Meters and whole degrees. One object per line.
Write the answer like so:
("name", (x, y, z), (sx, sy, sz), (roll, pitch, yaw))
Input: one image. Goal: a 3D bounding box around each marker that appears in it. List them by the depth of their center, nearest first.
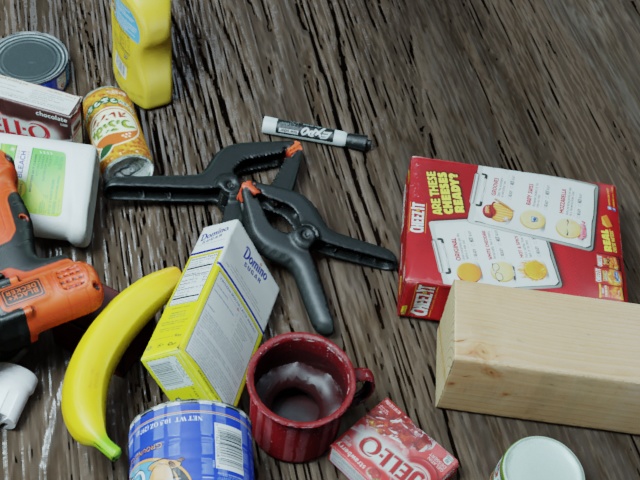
("marker", (-0.003, -0.116, 1.170), (0.121, 0.020, 0.020), (11, 51, 1))

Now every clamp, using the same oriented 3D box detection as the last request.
("clamp", (-0.007, 0.001, 1.051), (0.120, 0.039, 0.171), (-32, 79, -37))
("clamp", (-0.104, -0.049, 1.089), (0.164, 0.036, 0.209), (39, 56, 12))

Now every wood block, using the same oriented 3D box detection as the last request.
("wood block", (0.216, 0.109, 0.975), (0.206, 0.090, 0.090), (7, 51, -1))

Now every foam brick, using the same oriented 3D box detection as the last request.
("foam brick", (-0.198, 0.078, 0.970), (0.078, 0.053, 0.051), (25, 53, 11))

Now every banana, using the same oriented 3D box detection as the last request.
("banana", (-0.173, 0.098, 0.900), (0.069, 0.037, 0.197), (12, 51, 2))

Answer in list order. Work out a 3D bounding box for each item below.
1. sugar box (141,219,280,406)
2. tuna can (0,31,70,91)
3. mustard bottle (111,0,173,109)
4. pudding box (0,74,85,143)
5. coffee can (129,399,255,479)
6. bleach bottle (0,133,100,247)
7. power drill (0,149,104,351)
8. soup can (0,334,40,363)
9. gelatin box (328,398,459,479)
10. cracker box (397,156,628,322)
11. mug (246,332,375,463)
("sugar box", (-0.092, 0.072, 0.944), (0.048, 0.093, 0.176), (-14, 33, 23))
("tuna can", (-0.320, -0.190, 1.178), (0.086, 0.034, 0.086), (4, 52, -5))
("mustard bottle", (-0.189, -0.237, 1.131), (0.058, 0.192, 0.096), (-18, 56, -20))
("pudding box", (-0.297, -0.118, 1.088), (0.113, 0.090, 0.039), (13, 51, 3))
("coffee can", (-0.100, 0.212, 0.844), (0.102, 0.103, 0.140), (-1, 52, -8))
("bleach bottle", (-0.344, -0.056, 1.027), (0.250, 0.068, 0.102), (6, 77, -6))
("power drill", (-0.301, 0.017, 0.915), (0.184, 0.057, 0.188), (-19, 60, -23))
("soup can", (-0.308, 0.061, 0.959), (0.102, 0.068, 0.068), (27, 53, 14))
("gelatin box", (0.063, 0.192, 0.928), (0.073, 0.030, 0.089), (-36, 63, -29))
("cracker box", (0.188, 0.010, 1.063), (0.213, 0.072, 0.164), (7, 50, 0))
("mug", (-0.008, 0.138, 0.928), (0.117, 0.081, 0.093), (-13, 55, -16))
